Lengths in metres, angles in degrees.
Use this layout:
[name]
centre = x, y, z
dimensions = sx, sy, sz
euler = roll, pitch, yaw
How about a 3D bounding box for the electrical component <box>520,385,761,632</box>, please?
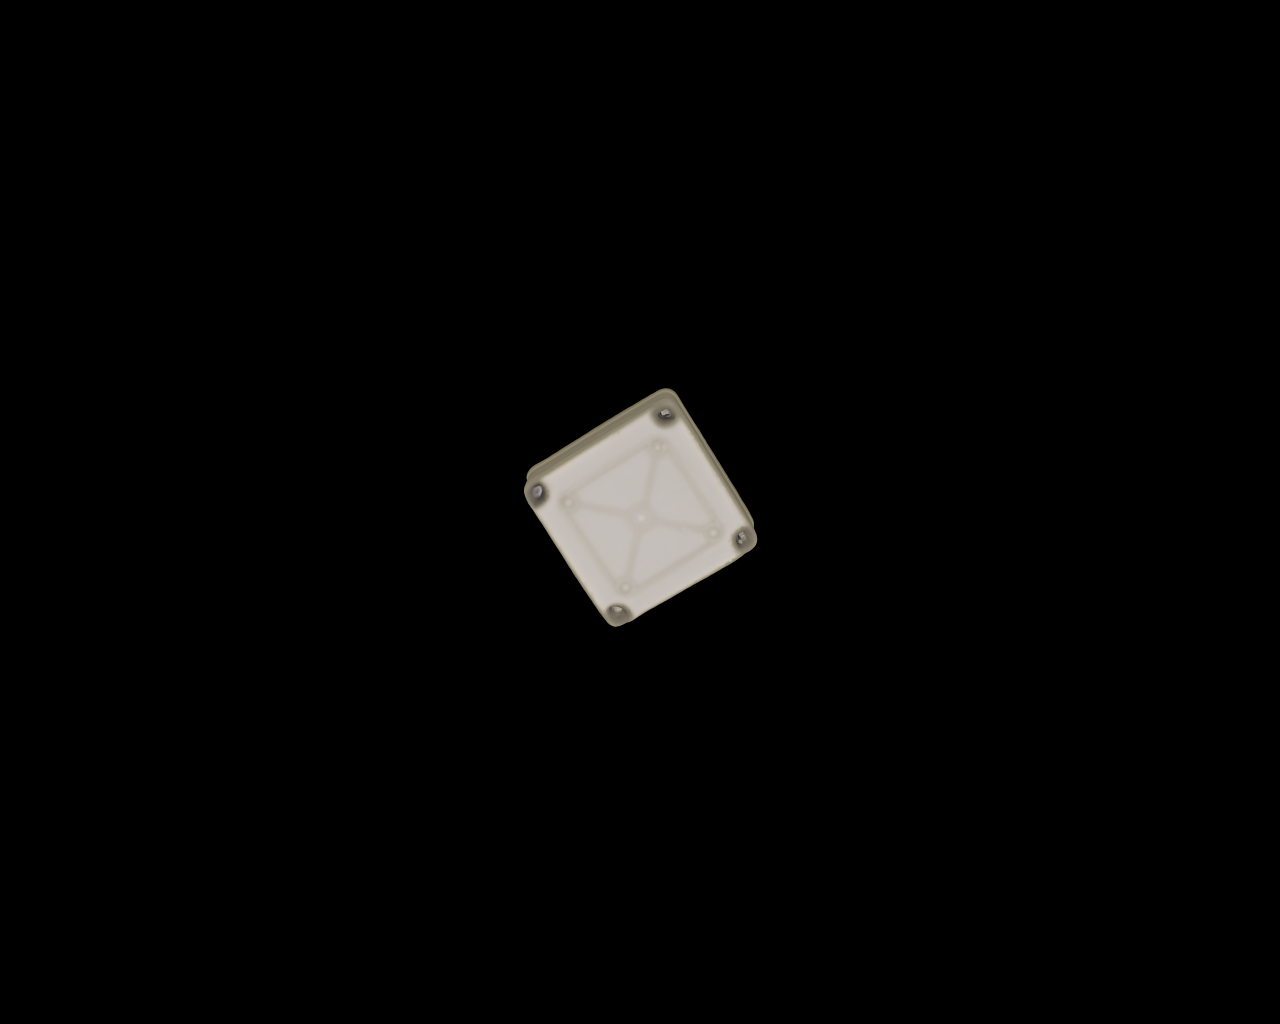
[electrical component]
centre = 0.001, -0.003, 0.650
dimensions = 0.109, 0.108, 0.056
euler = -31, 11, 7
